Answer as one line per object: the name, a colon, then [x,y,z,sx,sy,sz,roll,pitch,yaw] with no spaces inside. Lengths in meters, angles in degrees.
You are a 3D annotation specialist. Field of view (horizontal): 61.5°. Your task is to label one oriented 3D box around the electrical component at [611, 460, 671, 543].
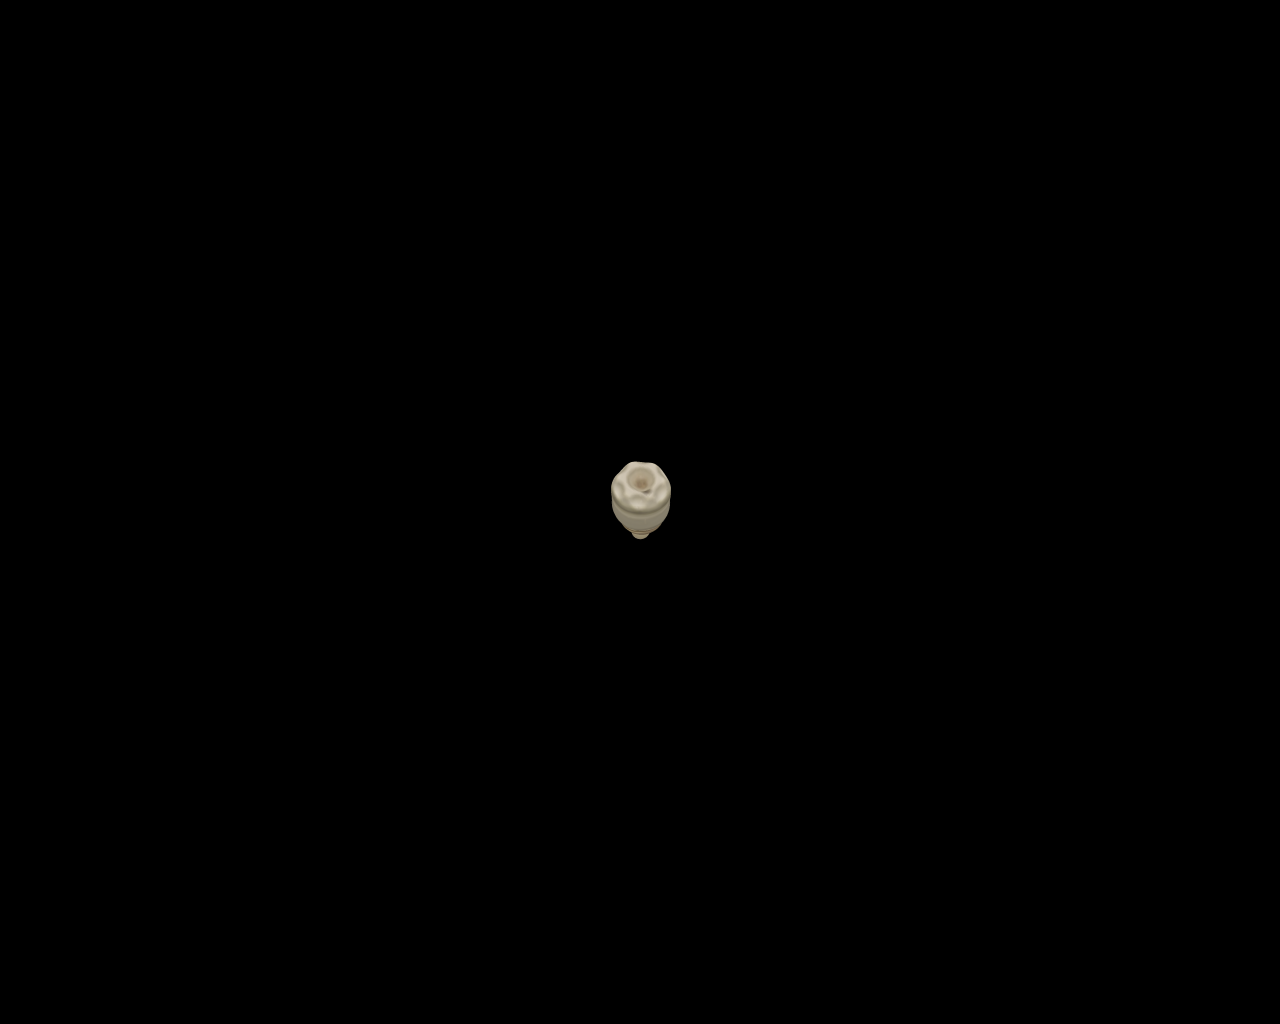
electrical component: [0.001,-0.003,0.650,0.035,0.035,0.061,0,-35,0]
